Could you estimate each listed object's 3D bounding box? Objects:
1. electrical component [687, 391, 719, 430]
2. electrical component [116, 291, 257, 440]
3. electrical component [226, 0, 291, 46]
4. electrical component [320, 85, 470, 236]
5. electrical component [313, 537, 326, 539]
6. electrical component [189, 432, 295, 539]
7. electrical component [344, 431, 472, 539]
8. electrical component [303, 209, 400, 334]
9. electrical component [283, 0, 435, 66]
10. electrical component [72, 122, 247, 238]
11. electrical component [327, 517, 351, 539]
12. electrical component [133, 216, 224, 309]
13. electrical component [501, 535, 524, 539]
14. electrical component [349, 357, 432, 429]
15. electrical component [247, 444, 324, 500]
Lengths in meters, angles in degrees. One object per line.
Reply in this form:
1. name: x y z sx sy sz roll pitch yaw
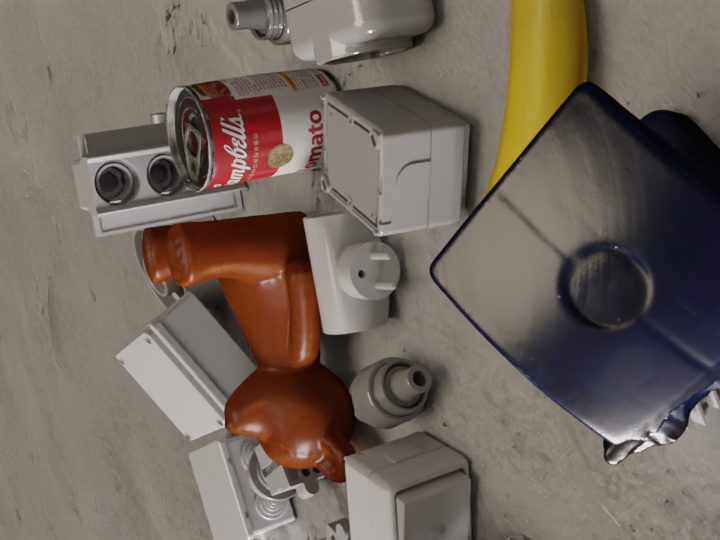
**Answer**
1. electrical component: 0.135 0.047 0.481 0.046 0.040 0.040 22 121 49
2. electrical component: -0.146 0.085 0.928 0.108 0.056 0.109 50 150 -5
3. electrical component: -0.055 -0.166 0.694 0.048 0.062 0.048 32 129 51
4. electrical component: 0.018 -0.068 0.620 0.096 0.061 0.061 -136 41 -55
5. electrical component: -0.024 0.242 0.838 0.044 0.044 0.065 4 101 59
6. electrical component: -0.104 0.189 0.943 0.100 0.048 0.099 -33 73 59
7. electrical component: 0.034 0.161 0.681 0.061 0.062 0.096 22 121 56
8. electrical component: 0.000 0.000 0.688 0.079 0.044 0.077 2 104 60
9. electrical component: -0.002 -0.152 0.618 0.095 0.054 0.059 1 103 60
10. electrical component: -0.161 -0.077 0.856 0.063 0.121 0.078 10 110 61
11. electrical component: 0.010 0.194 0.742 0.048 0.055 0.066 35 131 50
12. electrical component: -0.157 -0.009 0.960 0.099 0.064 0.099 40 147 34
13. electrical component: 0.067 0.196 0.613 0.061 0.096 0.061 -100 5 -74
14. electrical component: 0.023 0.076 0.682 0.062 0.043 0.043 -36 71 58
15. electrical component: -0.061 0.156 0.859 0.055 0.048 0.066 -43 65 49
